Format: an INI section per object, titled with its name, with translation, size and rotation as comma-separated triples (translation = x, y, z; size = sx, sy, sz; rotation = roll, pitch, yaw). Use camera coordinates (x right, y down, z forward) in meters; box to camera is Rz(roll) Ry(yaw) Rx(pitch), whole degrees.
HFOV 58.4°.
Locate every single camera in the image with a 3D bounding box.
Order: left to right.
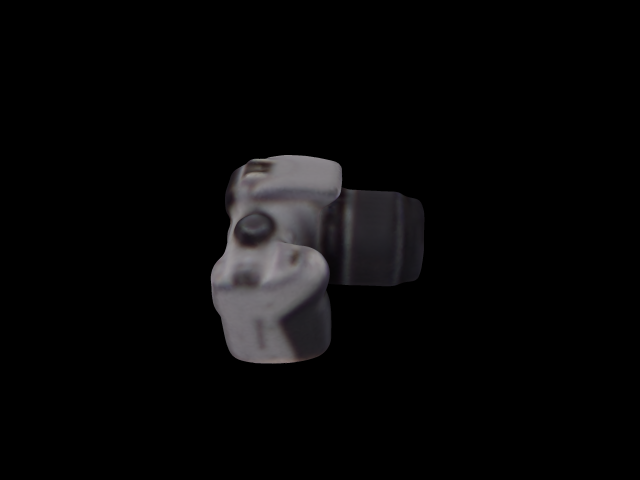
[camera]
translation = 0.004, 0.001, 0.400
size = 0.136, 0.101, 0.143
rotation = 2, 43, 2
